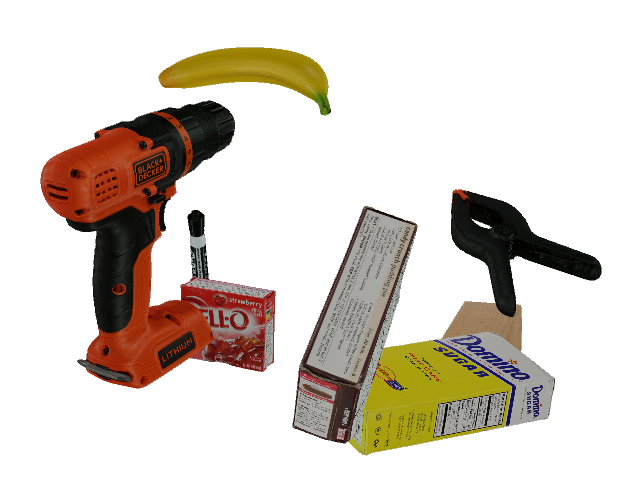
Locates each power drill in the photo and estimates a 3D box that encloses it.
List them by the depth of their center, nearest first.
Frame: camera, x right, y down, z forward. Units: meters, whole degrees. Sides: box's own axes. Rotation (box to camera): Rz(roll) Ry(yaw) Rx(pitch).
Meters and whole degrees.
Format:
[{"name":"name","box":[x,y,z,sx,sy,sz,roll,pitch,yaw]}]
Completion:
[{"name":"power drill","box":[-0.122,-0.001,0.788,0.057,0.188,0.184,12,26,32]}]

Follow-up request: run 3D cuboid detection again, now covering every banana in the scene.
[{"name":"banana","box":[-0.072,-0.176,1.123,0.198,0.037,0.069,10,44,19]}]

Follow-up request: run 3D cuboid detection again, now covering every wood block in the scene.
[{"name":"wood block","box":[0.231,0.166,1.547,0.091,0.090,0.205,3,18,19]}]

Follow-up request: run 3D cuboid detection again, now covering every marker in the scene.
[{"name":"marker","box":[-0.136,0.019,1.197,0.020,0.121,0.020,0,33,0]}]

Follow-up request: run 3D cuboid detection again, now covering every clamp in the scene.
[{"name":"clamp","box":[0.195,0.003,1.069,0.120,0.039,0.171,-10,45,-21]}]

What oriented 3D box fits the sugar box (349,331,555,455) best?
[{"name":"sugar box","box":[0.091,0.119,0.864,0.176,0.048,0.093,-9,26,-25]}]

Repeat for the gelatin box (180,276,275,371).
[{"name":"gelatin box","box":[-0.088,0.078,0.999,0.089,0.073,0.030,9,18,19]}]

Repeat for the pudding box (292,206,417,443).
[{"name":"pudding box","box":[0.020,0.051,0.623,0.039,0.113,0.090,17,-31,7]}]
